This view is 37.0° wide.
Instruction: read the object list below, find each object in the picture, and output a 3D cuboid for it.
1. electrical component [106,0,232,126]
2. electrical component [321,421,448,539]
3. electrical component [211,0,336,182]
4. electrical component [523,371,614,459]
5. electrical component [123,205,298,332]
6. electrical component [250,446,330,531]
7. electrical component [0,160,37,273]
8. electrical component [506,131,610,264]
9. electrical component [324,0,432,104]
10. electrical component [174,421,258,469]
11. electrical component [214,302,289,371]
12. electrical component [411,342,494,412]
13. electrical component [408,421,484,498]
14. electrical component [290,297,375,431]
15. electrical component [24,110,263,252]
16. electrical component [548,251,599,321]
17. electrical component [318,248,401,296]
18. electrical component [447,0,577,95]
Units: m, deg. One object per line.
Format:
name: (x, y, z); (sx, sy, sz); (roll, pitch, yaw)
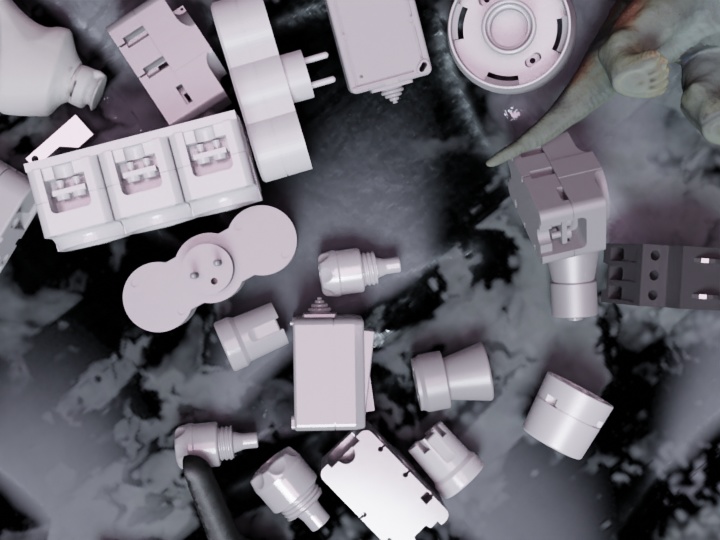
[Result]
electrical component: (-0.137, -0.154, 0.800); (0.056, 0.050, 0.089); (-33, 92, -1)
electrical component: (0.017, 0.162, 0.806); (0.050, 0.056, 0.089); (-44, 92, -1)
electrical component: (-0.056, -0.141, 0.801); (0.074, 0.052, 0.138); (-16, 92, -1)
electrical component: (0.155, 0.110, 0.811); (0.055, 0.055, 0.047); (27, 93, -2)
electrical component: (-0.110, -0.001, 0.791); (0.138, 0.074, 0.052); (-29, 92, -1)
electrical component: (-0.049, 0.168, 0.811); (0.043, 0.043, 0.062); (-40, 93, -1)
electrical component: (-0.285, -0.036, 0.795); (0.059, 0.054, 0.095); (31, 90, -2)
electrical component: (0.147, -0.055, 0.787); (0.056, 0.089, 0.050); (-13, 133, -2)
electrical component: (0.014, -0.171, 0.802); (0.062, 0.061, 0.096); (-15, 100, 0)
electrical component: (-0.108, 0.131, 0.813); (0.061, 0.035, 0.035); (-5, 91, -4)
electrical component: (-0.082, 0.049, 0.811); (0.046, 0.040, 0.040); (-24, 91, -8)
electrical component: (0.069, 0.081, 0.812); (0.055, 0.045, 0.045); (-11, 91, -1)
electrical component: (0.064, 0.143, 0.816); (0.040, 0.040, 0.046); (-42, 86, -1)
electrical component: (-0.020, 0.068, 0.800); (0.061, 0.062, 0.096); (-1, 91, -2)
electrical component: (-0.152, -0.062, 0.781); (0.150, 0.089, 0.061); (-15, 91, -1)
electrical component: (0.162, 0.005, 0.816); (0.044, 0.044, 0.065); (-4, 95, -2)
electrical component: (0.000, 0.000, 0.814); (0.061, 0.035, 0.035); (-8, 91, -4)
electrical component: (0.114, -0.183, 0.812); (0.099, 0.064, 0.099); (2, 99, 9)
